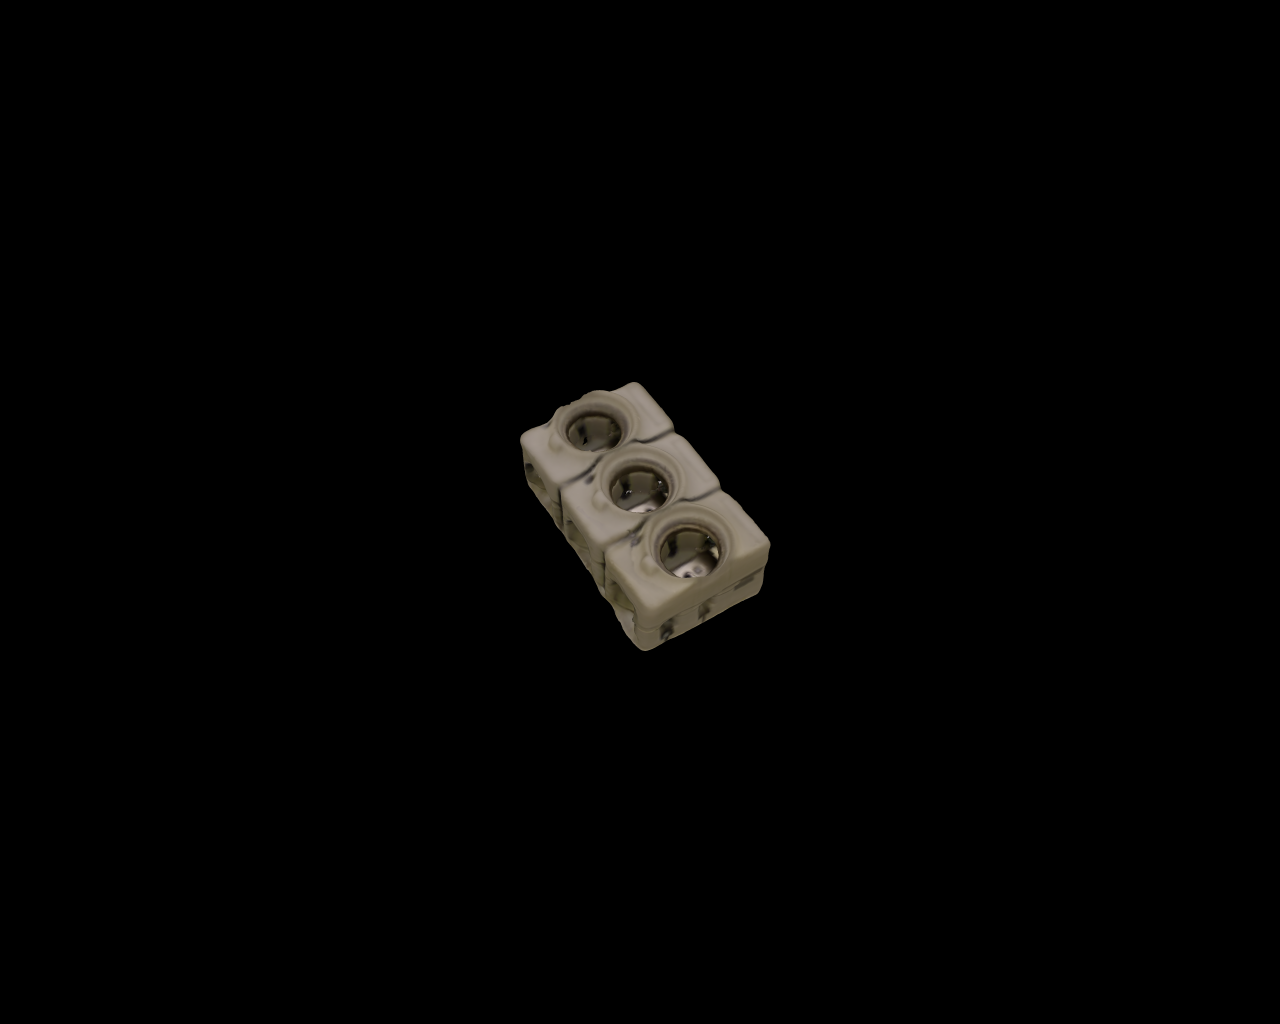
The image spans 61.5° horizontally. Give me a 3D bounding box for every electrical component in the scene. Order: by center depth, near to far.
[{"bbox_3d":[0.001,-0.003,0.650,0.090,0.150,0.061,-27,-32,-18],"label":"electrical component"}]
